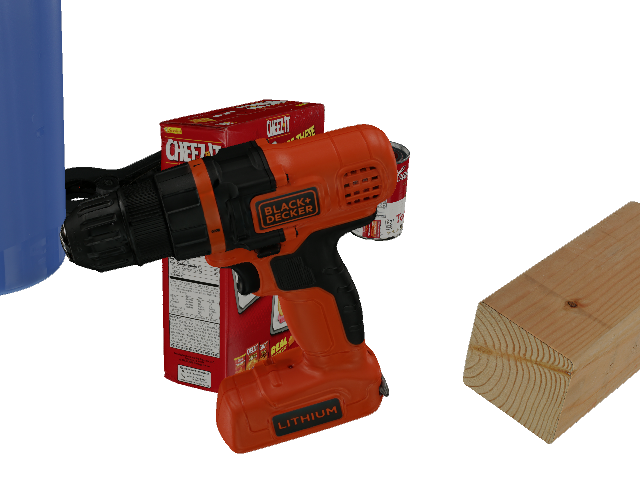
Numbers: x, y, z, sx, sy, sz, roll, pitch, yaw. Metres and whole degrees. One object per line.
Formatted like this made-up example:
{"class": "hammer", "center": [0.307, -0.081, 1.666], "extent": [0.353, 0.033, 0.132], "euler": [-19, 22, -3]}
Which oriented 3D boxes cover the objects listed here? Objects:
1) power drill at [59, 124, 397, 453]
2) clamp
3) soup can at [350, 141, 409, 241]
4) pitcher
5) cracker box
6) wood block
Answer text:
{"class": "power drill", "center": [-0.039, 0.034, 0.611], "extent": [0.184, 0.187, 0.057], "euler": [-14, 36, -8]}
{"class": "clamp", "center": [-0.199, -0.050, 1.039], "extent": [0.171, 0.039, 0.120], "euler": [1, 36, -8]}
{"class": "soup can", "center": [0.067, -0.059, 1.256], "extent": [0.068, 0.102, 0.068], "euler": [2, 28, -1]}
{"class": "pitcher", "center": [-0.232, -0.086, 0.675], "extent": [0.149, 0.243, 0.145], "euler": [-3, 26, -11]}
{"class": "cracker box", "center": [-0.064, -0.002, 0.888], "extent": [0.072, 0.214, 0.164], "euler": [8, 16, 25]}
{"class": "wood block", "center": [0.220, 0.059, 0.859], "extent": [0.205, 0.090, 0.091], "euler": [-28, 48, -34]}
